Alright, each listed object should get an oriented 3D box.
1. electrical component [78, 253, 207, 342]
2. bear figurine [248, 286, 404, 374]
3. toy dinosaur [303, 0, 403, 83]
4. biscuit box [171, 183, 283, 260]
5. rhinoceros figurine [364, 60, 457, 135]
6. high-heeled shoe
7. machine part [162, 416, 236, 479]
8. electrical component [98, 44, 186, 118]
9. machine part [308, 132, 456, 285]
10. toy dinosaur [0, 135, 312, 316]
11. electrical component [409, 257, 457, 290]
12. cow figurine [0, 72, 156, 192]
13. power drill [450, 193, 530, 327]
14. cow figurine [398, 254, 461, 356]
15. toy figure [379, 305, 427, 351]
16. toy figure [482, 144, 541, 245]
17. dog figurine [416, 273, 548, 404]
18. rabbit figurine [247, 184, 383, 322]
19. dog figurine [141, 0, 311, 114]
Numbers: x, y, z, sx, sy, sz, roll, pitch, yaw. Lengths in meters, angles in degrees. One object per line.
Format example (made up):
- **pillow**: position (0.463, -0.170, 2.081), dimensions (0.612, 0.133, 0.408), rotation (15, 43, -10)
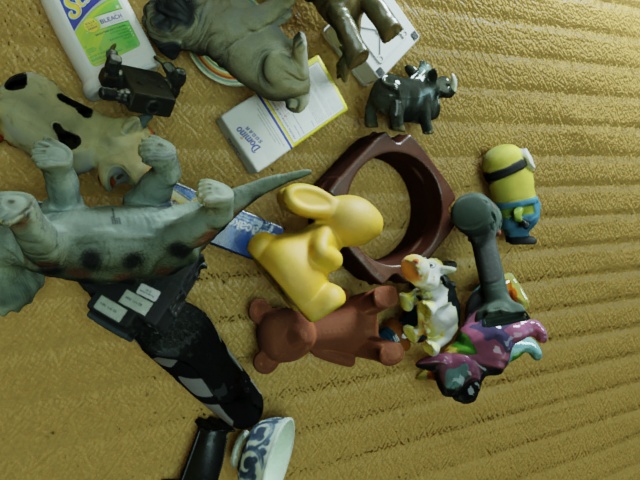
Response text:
- **electrical component**: position (-0.222, 0.053, 0.663), dimensions (0.115, 0.058, 0.134), rotation (29, 69, 9)
- **bear figurine**: position (0.004, 0.129, 0.774), dimensions (0.196, 0.132, 0.120), rotation (1, 81, -32)
- **toy dinosaur**: position (-0.003, -0.357, 0.604), dimensions (0.105, 0.470, 0.199), rotation (-37, 65, -12)
- **biscuit box**: position (-0.151, -0.026, 0.724), dimensions (0.202, 0.063, 0.059), rotation (22, 84, -25)
- **rhinoceros figurine**: position (0.143, -0.223, 0.841), dimensions (0.190, 0.073, 0.112), rotation (-18, 115, -44)
- **high-heeled shoe**: position (-0.177, 0.163, 0.736), dimensions (0.249, 0.145, 0.086), rotation (39, 60, 7)
- **machine part**: position (-0.167, 0.315, 0.745), dimensions (0.084, 0.039, 0.139), rotation (23, 83, -21)
- **electrical component**: position (-0.205, -0.183, 0.620), dimensions (0.102, 0.078, 0.045), rotation (5, 130, -38)
- **machine part**: position (0.096, -0.048, 0.832), dimensions (0.201, 0.087, 0.201), rotation (-48, 112, -16)
- **toy dinosaur**: position (-0.218, -0.008, 0.585), dimensions (0.405, 0.192, 0.131), rotation (1, 54, -21)
- **electrical component**: position (0.194, 0.062, 0.918), dimensions (0.094, 0.021, 0.063), rotation (0, 92, -25)
- **cow figurine**: position (-0.281, -0.123, 0.628), dimensions (0.195, 0.085, 0.127), rotation (35, 73, -2)
- **power drill**: position (0.270, 0.029, 0.846), dimensions (0.232, 0.086, 0.207), rotation (28, 56, -61)
- **cow figurine**: position (0.171, 0.081, 0.800), dimensions (0.098, 0.068, 0.167), rotation (-31, 127, -26)
- **toy figure**: position (0.143, 0.148, 0.878), dimensions (0.154, 0.064, 0.057), rotation (-26, 141, -18)
- **toy figure**: position (0.341, -0.080, 0.953), dimensions (0.089, 0.082, 0.180), rotation (-12, 100, -25)
- **dog figurine**: position (0.256, 0.167, 0.908), dimensions (0.219, 0.108, 0.192), rotation (-18, 57, -3)
- **rabbit figurine**: position (-0.001, -0.002, 0.709), dimensions (0.173, 0.122, 0.162), rotation (-36, 97, -8)
- **dog figurine**: position (-0.117, -0.237, 0.691), dimensions (0.191, 0.121, 0.172), rotation (-14, 87, -5)
